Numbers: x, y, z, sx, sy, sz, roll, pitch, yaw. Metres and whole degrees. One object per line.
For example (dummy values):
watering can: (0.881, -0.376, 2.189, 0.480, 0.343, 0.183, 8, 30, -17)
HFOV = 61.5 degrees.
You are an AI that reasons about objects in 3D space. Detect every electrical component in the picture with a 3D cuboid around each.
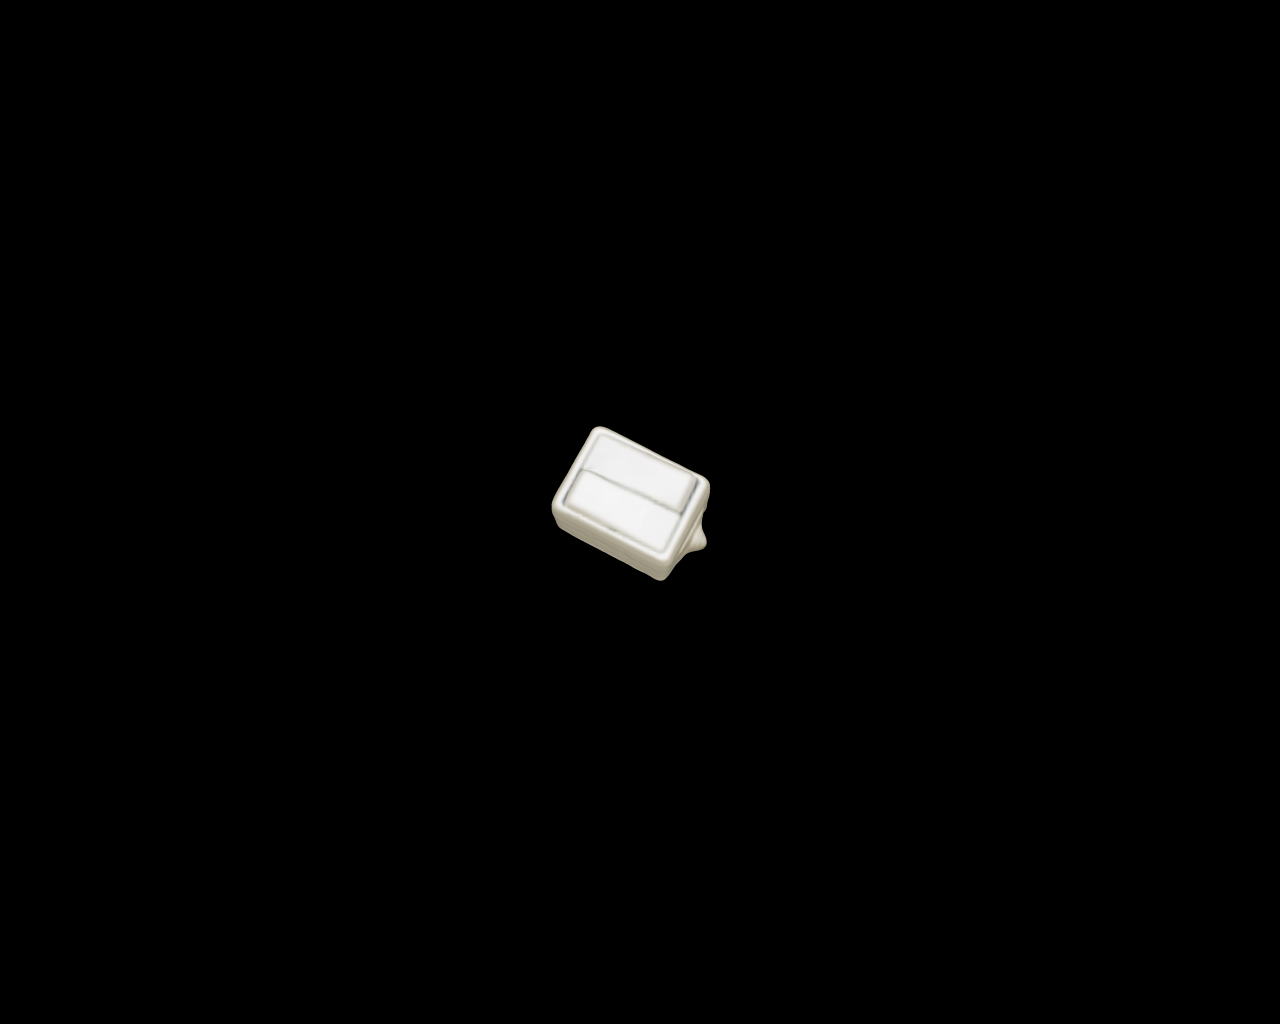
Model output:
electrical component: (0.001, -0.003, 0.650, 0.096, 0.062, 0.061, 27, -14, 7)
